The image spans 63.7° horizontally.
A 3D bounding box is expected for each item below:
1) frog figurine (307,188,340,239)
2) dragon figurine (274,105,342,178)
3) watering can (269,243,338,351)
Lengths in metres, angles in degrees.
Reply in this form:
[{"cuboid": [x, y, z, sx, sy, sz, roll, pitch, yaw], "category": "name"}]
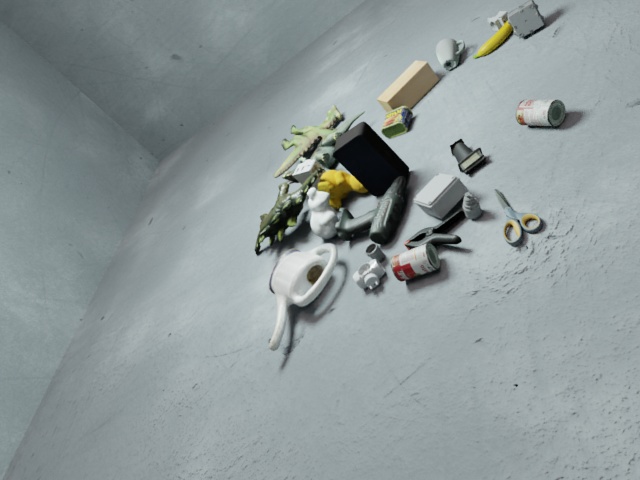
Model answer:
[{"cuboid": [0.005, -0.082, 1.623, 0.122, 0.157, 0.140, -43, 29, 8], "category": "frog figurine"}, {"cuboid": [-0.023, -0.410, 2.142, 0.242, 0.120, 0.419, -5, 49, 38], "category": "dragon figurine"}, {"cuboid": [-0.080, 0.144, 1.497, 0.352, 0.102, 0.225, -53, 29, -16], "category": "watering can"}]
